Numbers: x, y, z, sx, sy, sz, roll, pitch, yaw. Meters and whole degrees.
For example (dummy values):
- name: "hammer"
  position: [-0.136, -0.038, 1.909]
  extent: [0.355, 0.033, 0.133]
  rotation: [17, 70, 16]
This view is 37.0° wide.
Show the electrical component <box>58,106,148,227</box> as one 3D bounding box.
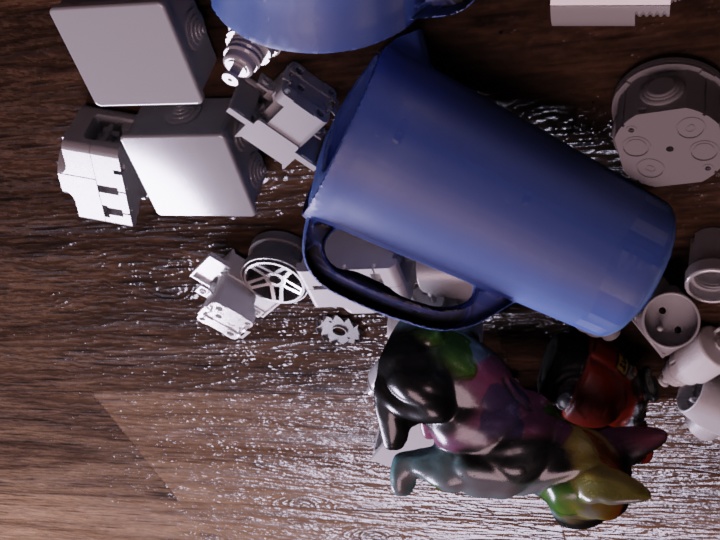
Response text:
- name: "electrical component"
  position: [-0.211, -0.085, 0.885]
  extent: [0.056, 0.050, 0.089]
  rotation: [10, 141, 6]

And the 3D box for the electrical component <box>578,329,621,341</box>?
- name: "electrical component"
  position: [0.197, 0.035, 0.898]
  extent: [0.043, 0.043, 0.062]
  rotation: [-15, 134, 33]

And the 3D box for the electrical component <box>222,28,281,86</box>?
- name: "electrical component"
  position: [-0.072, -0.158, 0.731]
  extent: [0.040, 0.078, 0.040]
  rotation: [20, 155, 10]

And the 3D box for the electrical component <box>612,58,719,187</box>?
- name: "electrical component"
  position: [0.210, -0.098, 0.724]
  extent: [0.080, 0.051, 0.080]
  rotation: [10, 141, 8]

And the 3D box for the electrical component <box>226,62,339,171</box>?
- name: "electrical component"
  position: [-0.053, -0.116, 0.800]
  extent: [0.081, 0.042, 0.064]
  rotation: [33, 137, -22]

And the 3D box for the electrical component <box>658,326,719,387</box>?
- name: "electrical component"
  position: [0.286, 0.079, 0.923]
  extent: [0.040, 0.040, 0.078]
  rotation: [27, 141, -13]

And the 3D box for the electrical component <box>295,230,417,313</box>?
- name: "electrical component"
  position: [0.000, 0.000, 0.917]
  extent: [0.089, 0.050, 0.055]
  rotation: [-2, 138, 22]

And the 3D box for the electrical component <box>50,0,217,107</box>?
- name: "electrical component"
  position: [-0.158, -0.167, 0.769]
  extent: [0.100, 0.048, 0.099]
  rotation: [1, 139, 17]

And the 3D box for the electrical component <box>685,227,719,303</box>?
- name: "electrical component"
  position: [0.270, -0.004, 0.822]
  extent: [0.040, 0.046, 0.040]
  rotation: [10, 141, 8]

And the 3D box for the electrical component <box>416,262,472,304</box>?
- name: "electrical component"
  position: [0.094, 0.007, 0.898]
  extent: [0.077, 0.044, 0.079]
  rotation: [-1, 139, 21]

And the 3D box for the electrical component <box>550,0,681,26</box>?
- name: "electrical component"
  position: [0.160, -0.171, 0.658]
  extent: [0.081, 0.043, 0.043]
  rotation: [4, 140, 15]

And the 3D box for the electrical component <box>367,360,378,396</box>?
- name: "electrical component"
  position: [0.023, 0.107, 1.052]
  extent: [0.035, 0.035, 0.061]
  rotation: [24, 143, -11]

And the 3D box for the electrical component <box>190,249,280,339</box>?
- name: "electrical component"
  position: [-0.115, 0.024, 0.976]
  extent: [0.081, 0.063, 0.042]
  rotation: [31, 140, -19]

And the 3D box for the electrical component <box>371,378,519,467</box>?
- name: "electrical component"
  position: [0.083, 0.145, 1.056]
  extent: [0.089, 0.061, 0.150]
  rotation: [22, 141, -8]

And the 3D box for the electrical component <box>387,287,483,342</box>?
- name: "electrical component"
  position: [0.062, 0.040, 0.951]
  extent: [0.077, 0.043, 0.079]
  rotation: [-3, 137, 23]

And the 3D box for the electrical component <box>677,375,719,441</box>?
- name: "electrical component"
  position: [0.320, 0.129, 0.969]
  extent: [0.077, 0.044, 0.079]
  rotation: [23, 141, -9]

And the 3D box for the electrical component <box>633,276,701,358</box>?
- name: "electrical component"
  position: [0.235, 0.026, 0.859]
  extent: [0.044, 0.077, 0.079]
  rotation: [-38, 80, 9]

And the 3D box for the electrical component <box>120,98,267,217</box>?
- name: "electrical component"
  position: [-0.128, -0.090, 0.852]
  extent: [0.100, 0.048, 0.099]
  rotation: [1, 140, 17]
